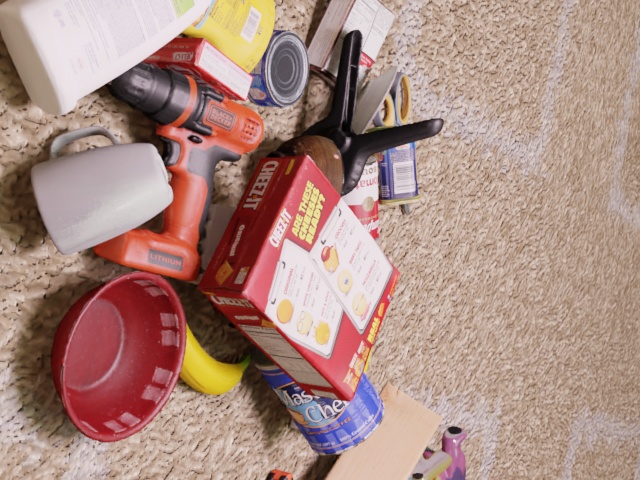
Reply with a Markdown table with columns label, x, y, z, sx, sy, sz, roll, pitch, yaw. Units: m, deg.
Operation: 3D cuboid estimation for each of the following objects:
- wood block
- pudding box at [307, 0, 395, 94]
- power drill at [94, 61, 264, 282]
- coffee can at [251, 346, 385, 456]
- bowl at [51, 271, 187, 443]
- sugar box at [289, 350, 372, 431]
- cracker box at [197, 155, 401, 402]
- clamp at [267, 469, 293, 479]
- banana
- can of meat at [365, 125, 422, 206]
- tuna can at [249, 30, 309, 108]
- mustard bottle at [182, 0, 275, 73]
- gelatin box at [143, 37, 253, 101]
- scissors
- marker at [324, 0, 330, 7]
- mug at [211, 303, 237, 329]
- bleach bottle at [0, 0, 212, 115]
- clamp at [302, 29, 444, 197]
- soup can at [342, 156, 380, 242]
| label | x | y | z | sx | sy | sz | roll | pitch | yaw |
| --- | --- | --- | --- | --- | --- | --- | --- | --- | --- |
| wood block | 0.065 | 0.302 | 1.392 | 0.205 | 0.091 | 0.090 | -52 | 170 | -37 |
| pudding box | 0.035 | -0.240 | 1.266 | 0.089 | 0.039 | 0.113 | 25 | 89 | -56 |
| power drill | -0.147 | -0.063 | 1.008 | 0.184 | 0.057 | 0.187 | 19 | 90 | -44 |
| coffee can | -0.001 | 0.164 | 1.236 | 0.102 | 0.103 | 0.140 | -50 | 119 | -38 |
| bowl | -0.197 | 0.103 | 0.995 | 0.161 | 0.055 | 0.162 | -23 | 119 | -51 |
| sugar box | 0.022 | 0.163 | 1.358 | 0.093 | 0.048 | 0.176 | 24 | 76 | -56 |
| cracker box | -0.015 | 0.042 | 1.093 | 0.213 | 0.072 | 0.164 | 49 | 54 | -41 |
| clamp | -0.064 | 0.366 | 1.283 | 0.120 | 0.039 | 0.171 | -1 | 93 | -61 |
| banana | -0.133 | 0.117 | 1.123 | 0.197 | 0.037 | 0.069 | 50 | 36 | -52 |
| can of meat | 0.089 | -0.096 | 1.353 | 0.057 | 0.102 | 0.084 | -7 | 105 | -10 |
| tuna can | -0.048 | -0.189 | 1.176 | 0.085 | 0.034 | 0.086 | -19 | 113 | -54 |
| mustard bottle | -0.118 | -0.241 | 1.033 | 0.191 | 0.058 | 0.096 | 36 | 72 | -54 |
| gelatin box | -0.120 | -0.166 | 1.035 | 0.089 | 0.073 | 0.030 | 30 | 73 | -56 |
| scissors | 0.098 | -0.123 | 1.432 | 0.096 | 0.016 | 0.202 | -18 | 113 | -52 |
| marker | 0.046 | -0.302 | 1.305 | 0.120 | 0.020 | 0.020 | -33 | 125 | -49 |
| mug | -0.065 | 0.056 | 1.174 | 0.117 | 0.093 | 0.081 | 2 | 91 | -21 |
| bleach bottle | -0.149 | -0.209 | 0.926 | 0.250 | 0.068 | 0.102 | -35 | 123 | -28 |
| clamp | 0.026 | -0.124 | 1.222 | 0.210 | 0.165 | 0.036 | -43 | 156 | 26 |
| soup can | 0.039 | -0.050 | 1.312 | 0.068 | 0.069 | 0.102 | -24 | 116 | -53 |
